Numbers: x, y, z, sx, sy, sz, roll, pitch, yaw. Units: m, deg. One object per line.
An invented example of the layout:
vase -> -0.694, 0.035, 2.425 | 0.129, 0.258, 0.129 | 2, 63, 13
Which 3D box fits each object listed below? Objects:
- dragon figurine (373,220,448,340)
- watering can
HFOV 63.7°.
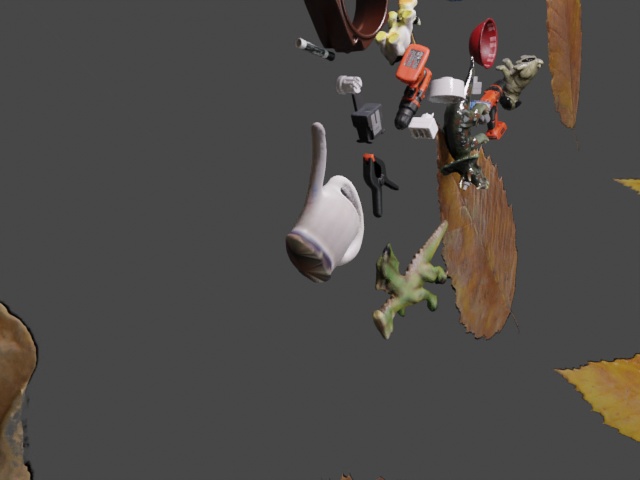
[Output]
dragon figurine -> 0.250, 0.088, 1.471 | 0.240, 0.122, 0.415 | 33, 70, -44
watering can -> 0.003, -0.054, 1.080 | 0.228, 0.104, 0.340 | -56, 139, -28
